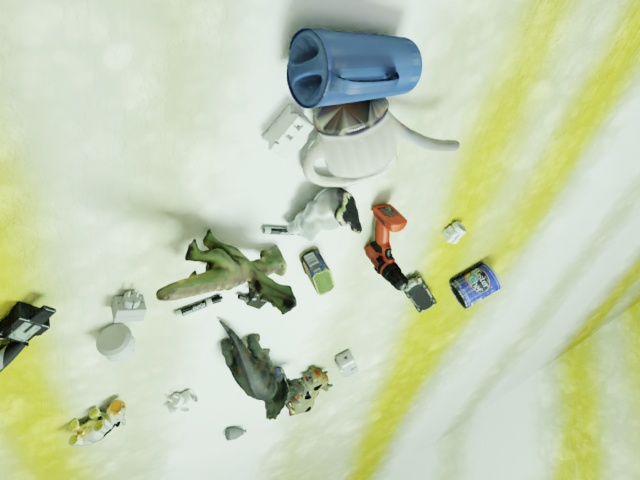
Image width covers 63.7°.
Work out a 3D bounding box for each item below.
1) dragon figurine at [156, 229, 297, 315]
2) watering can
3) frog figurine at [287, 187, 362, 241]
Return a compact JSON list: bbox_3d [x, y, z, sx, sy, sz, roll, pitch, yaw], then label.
[{"bbox_3d":[-0.159,0.086,1.081,0.243,0.416,0.120,20,109,1],"label":"dragon figurine"},{"bbox_3d":[0.122,-0.215,1.086,0.347,0.106,0.219,-17,142,3],"label":"watering can"},{"bbox_3d":[0.004,-0.061,1.205,0.159,0.123,0.138,-5,180,30],"label":"frog figurine"}]
